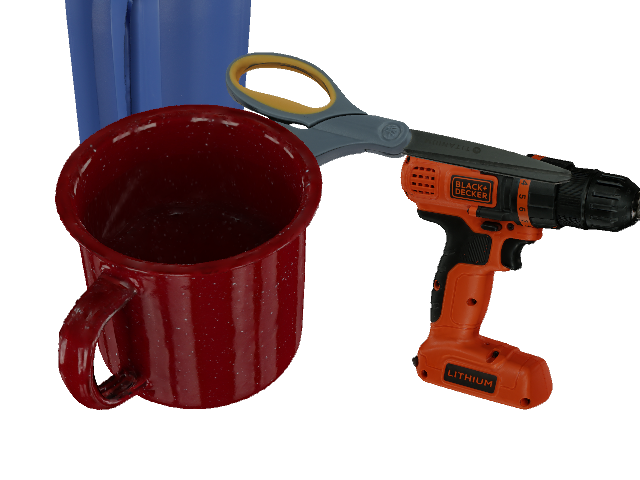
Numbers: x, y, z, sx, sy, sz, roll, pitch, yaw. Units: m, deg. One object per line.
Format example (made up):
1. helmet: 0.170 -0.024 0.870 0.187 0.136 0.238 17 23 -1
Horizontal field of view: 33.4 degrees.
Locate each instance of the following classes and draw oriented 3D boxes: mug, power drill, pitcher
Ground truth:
1. mug: -0.052 0.016 0.392 0.093 0.081 0.117 21 46 19
2. power drill: 0.143 0.026 0.800 0.185 0.188 0.057 12 17 33
3. pitcher: -0.117 -0.097 0.756 0.149 0.243 0.145 -16 31 -34

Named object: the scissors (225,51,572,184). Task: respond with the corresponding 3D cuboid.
1. scissors: 0.022 -0.044 0.572 0.202 0.096 0.016 29 -22 23
